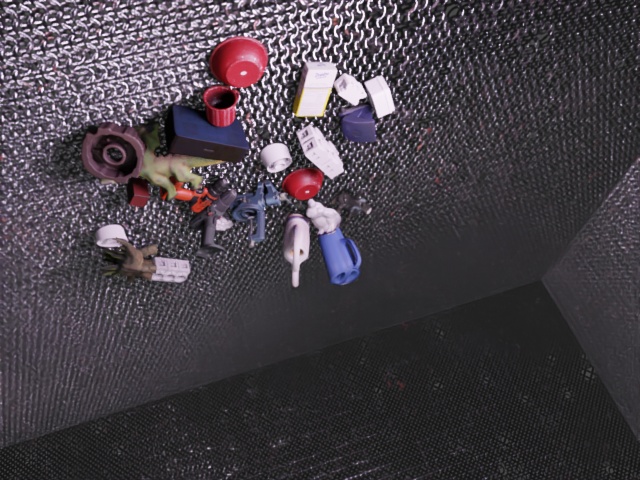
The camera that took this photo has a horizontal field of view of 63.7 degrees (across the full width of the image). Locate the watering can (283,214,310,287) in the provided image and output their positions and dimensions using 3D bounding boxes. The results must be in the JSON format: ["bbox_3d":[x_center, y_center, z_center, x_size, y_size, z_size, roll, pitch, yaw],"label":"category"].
[{"bbox_3d":[-0.099,0.037,2.121,0.104,0.229,0.340,3,-32,-3],"label":"watering can"}]

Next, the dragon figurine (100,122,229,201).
[{"bbox_3d":[-0.463,-0.251,1.543,0.409,0.125,0.238,-25,-38,5],"label":"dragon figurine"}]

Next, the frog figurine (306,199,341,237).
[{"bbox_3d":[0.006,-0.104,2.075,0.124,0.158,0.137,-34,14,-18],"label":"frog figurine"}]
